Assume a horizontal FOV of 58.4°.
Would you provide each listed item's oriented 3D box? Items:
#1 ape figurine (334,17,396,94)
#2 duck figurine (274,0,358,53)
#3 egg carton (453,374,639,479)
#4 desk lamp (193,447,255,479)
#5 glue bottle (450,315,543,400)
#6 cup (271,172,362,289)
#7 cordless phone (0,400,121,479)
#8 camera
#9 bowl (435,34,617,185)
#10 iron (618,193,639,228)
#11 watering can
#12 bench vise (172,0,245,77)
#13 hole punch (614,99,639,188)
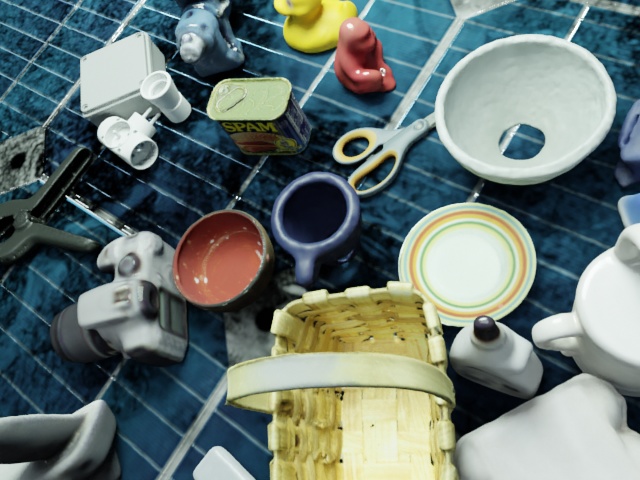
[{"bbox_3d":[0.048,-0.221,0.672,0.076,0.092,0.078,11,71,23],"label":"ape figurine"},{"bbox_3d":[-0.008,-0.294,0.728,0.104,0.086,0.077,0,67,19],"label":"duck figurine"},{"bbox_3d":[0.188,0.182,0.458,0.150,0.069,0.107,-31,61,4],"label":"egg carton"},{"bbox_3d":[-0.091,0.260,0.440,0.202,0.214,0.118,33,81,28],"label":"desk lamp"},{"bbox_3d":[0.138,0.089,0.458,0.078,0.173,0.037,18,75,26],"label":"glue bottle"},{"bbox_3d":[0.005,0.002,0.587,0.091,0.095,0.118,1,68,20],"label":"cup"},{"bbox_3d":[-0.297,0.211,0.550,0.147,0.185,0.094,-35,60,2],"label":"cordless phone"},{"bbox_3d":[-0.230,0.073,0.635,0.136,0.101,0.143,-17,63,12],"label":"camera"},{"bbox_3d":[0.204,-0.120,0.583,0.167,0.075,0.167,-7,65,16],"label":"bowl"},{"bbox_3d":[0.349,0.016,0.434,0.119,0.142,0.257,-45,61,-4],"label":"iron"},{"bbox_3d":[0.250,0.047,0.425,0.173,0.194,0.100,-35,60,2],"label":"watering can"},{"bbox_3d":[-0.160,-0.333,0.721,0.121,0.220,0.207,-27,61,7],"label":"bench vise"},{"bbox_3d":[0.332,-0.102,0.521,0.100,0.091,0.109,21,76,26],"label":"hole punch"}]
